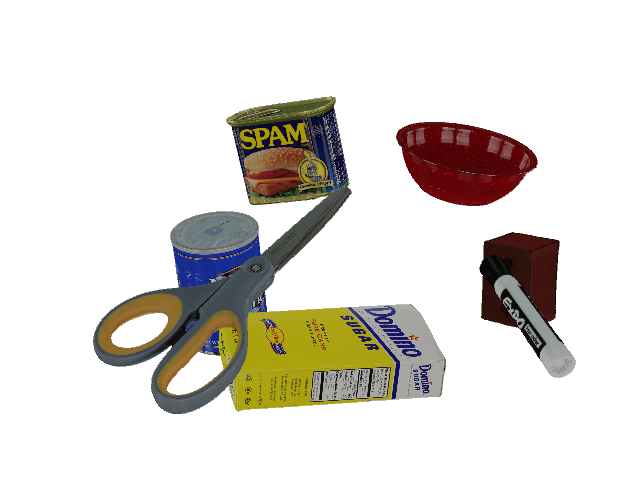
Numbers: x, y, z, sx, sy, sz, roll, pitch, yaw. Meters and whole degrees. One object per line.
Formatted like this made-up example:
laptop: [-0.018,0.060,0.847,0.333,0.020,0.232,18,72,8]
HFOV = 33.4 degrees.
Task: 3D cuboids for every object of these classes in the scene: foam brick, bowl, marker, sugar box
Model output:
foam brick: [0.185,0.037,0.990,0.053,0.078,0.051,12,20,41]
bowl: [0.161,-0.083,1.214,0.162,0.055,0.162,7,25,-4]
marker: [0.138,0.048,0.726,0.020,0.020,0.121,0,33,-18]
sugar box: [0.008,0.096,0.898,0.176,0.048,0.093,-5,29,-12]

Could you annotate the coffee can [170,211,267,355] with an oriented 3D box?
coffee can: [-0.117,0.050,1.262,0.103,0.140,0.103,-4,26,2]

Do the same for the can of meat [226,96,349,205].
can of meat: [-0.029,-0.083,0.995,0.102,0.084,0.057,-4,18,25]

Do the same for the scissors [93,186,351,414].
scissors: [-0.058,0.021,0.626,0.096,0.016,0.201,11,42,17]
